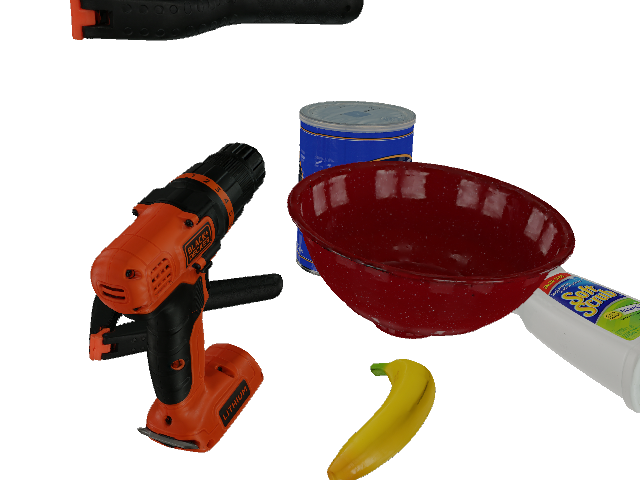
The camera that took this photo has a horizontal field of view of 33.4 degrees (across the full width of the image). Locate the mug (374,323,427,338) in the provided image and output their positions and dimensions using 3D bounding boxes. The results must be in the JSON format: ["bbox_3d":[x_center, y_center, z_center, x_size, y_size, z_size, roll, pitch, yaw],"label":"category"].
[{"bbox_3d":[0.112,0.059,1.192,0.117,0.081,0.093,10,24,13],"label":"mug"}]

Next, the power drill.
[{"bbox_3d":[-0.086,0.041,0.765,0.057,0.188,0.184,11,36,26],"label":"power drill"}]

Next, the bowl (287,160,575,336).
[{"bbox_3d":[0.059,0.009,0.608,0.162,0.055,0.162,5,25,-3],"label":"bowl"}]

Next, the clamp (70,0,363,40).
[{"bbox_3d":[-0.073,-0.150,0.651,0.171,0.039,0.120,-8,22,-24],"label":"clamp"}]

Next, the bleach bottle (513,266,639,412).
[{"bbox_3d":[0.247,0.076,1.039,0.102,0.068,0.251,-17,26,-27],"label":"bleach bottle"}]

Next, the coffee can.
[{"bbox_3d":[0.030,-0.047,0.959,0.103,0.140,0.103,2,19,-1],"label":"coffee can"}]

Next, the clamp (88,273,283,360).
[{"bbox_3d":[-0.158,0.049,1.026,0.165,0.036,0.209,26,35,25],"label":"clamp"}]

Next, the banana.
[{"bbox_3d":[0.059,0.144,0.891,0.070,0.037,0.197,-29,8,21],"label":"banana"}]
